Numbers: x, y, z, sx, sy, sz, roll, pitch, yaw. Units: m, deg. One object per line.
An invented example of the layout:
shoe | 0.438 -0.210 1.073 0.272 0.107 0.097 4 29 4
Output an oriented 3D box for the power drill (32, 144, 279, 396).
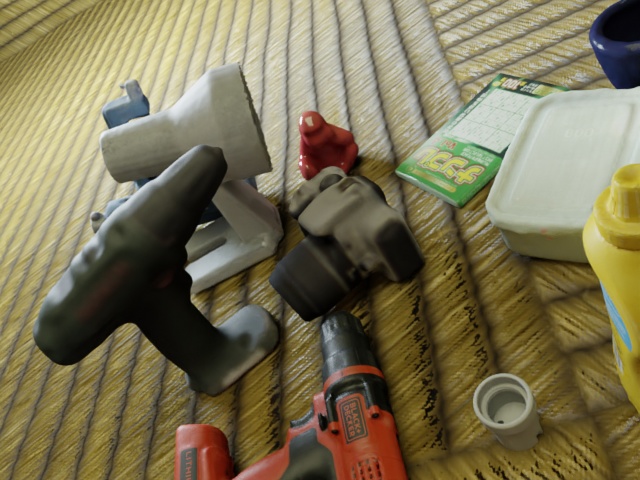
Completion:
power drill | -0.132 0.049 0.538 0.230 0.209 0.075 -39 39 -4

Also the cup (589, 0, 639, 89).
cup | 0.312 -0.171 0.521 0.117 0.095 0.091 -29 40 9

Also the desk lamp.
desk lamp | -0.124 -0.068 0.644 0.203 0.214 0.117 -28 40 10

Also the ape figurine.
ape figurine | 0.002 -0.116 0.696 0.077 0.092 0.076 -26 40 13

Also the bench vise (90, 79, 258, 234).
bench vise | -0.210 -0.075 0.710 0.207 0.220 0.121 -40 39 -4

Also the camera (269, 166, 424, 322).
camera | 0.005 0.002 0.570 0.137 0.101 0.142 -42 39 -6
